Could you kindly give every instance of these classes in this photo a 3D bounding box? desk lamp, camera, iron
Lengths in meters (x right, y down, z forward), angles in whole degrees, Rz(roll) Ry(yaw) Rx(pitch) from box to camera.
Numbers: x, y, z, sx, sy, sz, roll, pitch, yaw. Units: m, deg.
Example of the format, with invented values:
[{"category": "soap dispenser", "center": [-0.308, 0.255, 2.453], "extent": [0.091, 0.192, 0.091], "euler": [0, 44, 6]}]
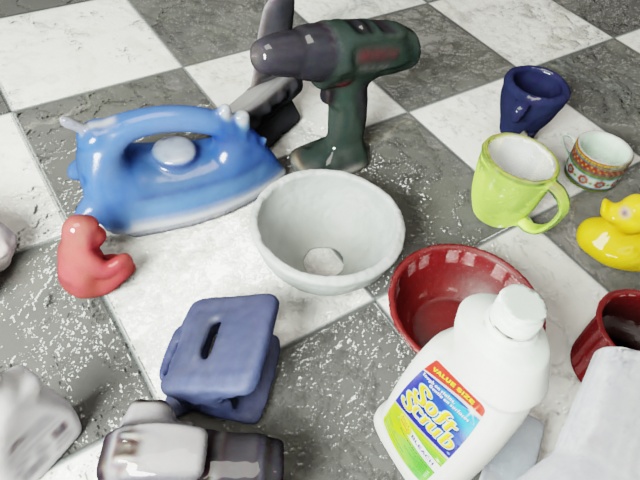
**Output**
[{"category": "desk lamp", "center": [0.177, 0.183, 0.411], "extent": [0.117, 0.213, 0.203], "euler": [24, 51, 14]}, {"category": "camera", "center": [-0.097, 0.196, 0.440], "extent": [0.137, 0.101, 0.143], "euler": [3, 50, -4]}, {"category": "iron", "center": [-0.160, -0.102, 0.659], "extent": [0.259, 0.141, 0.118], "euler": [-14, 53, -18]}]

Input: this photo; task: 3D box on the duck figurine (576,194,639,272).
[{"category": "duck figurine", "center": [0.374, -0.015, 0.686], "extent": [0.104, 0.086, 0.077], "euler": [22, 51, 12]}]

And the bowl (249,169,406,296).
[{"category": "bowl", "center": [0.006, 0.002, 0.634], "extent": [0.167, 0.075, 0.167], "euler": [3, 50, -4]}]

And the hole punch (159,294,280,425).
[{"category": "hole punch", "center": [-0.091, 0.104, 0.526], "extent": [0.101, 0.091, 0.108], "euler": [10, 49, 2]}]

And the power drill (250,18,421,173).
[{"category": "power drill", "center": [0.017, -0.171, 0.695], "extent": [0.230, 0.208, 0.075], "euler": [-27, 58, -26]}]

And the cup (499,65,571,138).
[{"category": "cup", "center": [0.287, -0.178, 0.808], "extent": [0.091, 0.095, 0.118], "euler": [29, 53, 17]}]

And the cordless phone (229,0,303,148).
[{"category": "cordless phone", "center": [-0.082, -0.218, 0.738], "extent": [0.094, 0.185, 0.148], "euler": [23, 51, 13]}]

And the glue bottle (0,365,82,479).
[{"category": "glue bottle", "center": [-0.235, 0.130, 0.432], "extent": [0.037, 0.173, 0.078], "euler": [29, 53, 18]}]

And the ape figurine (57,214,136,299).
[{"category": "ape figurine", "center": [-0.237, 0.011, 0.586], "extent": [0.076, 0.092, 0.077], "euler": [-35, 61, -30]}]

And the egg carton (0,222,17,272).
[{"category": "egg carton", "center": [-0.395, 0.013, 0.580], "extent": [0.150, 0.069, 0.107], "euler": [8, 49, 0]}]
